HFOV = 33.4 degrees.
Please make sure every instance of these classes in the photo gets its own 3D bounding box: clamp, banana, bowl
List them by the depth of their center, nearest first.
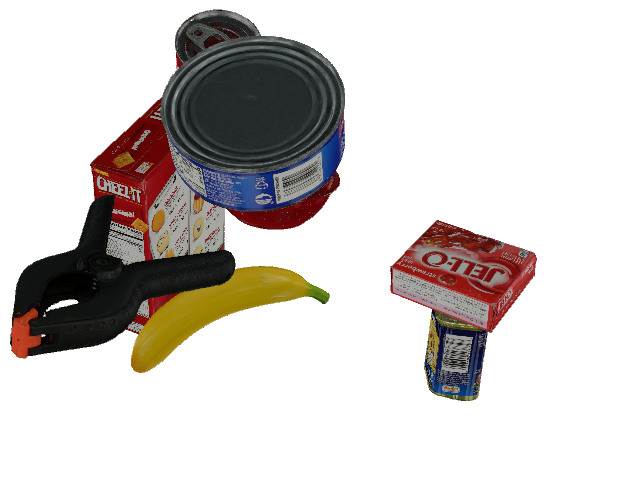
[{"bbox_3d":[-0.153,0.021,0.722,0.120,0.039,0.171,25,32,28],"label":"clamp"},{"bbox_3d":[-0.094,0.065,0.950,0.198,0.069,0.037,-20,27,13],"label":"banana"},{"bbox_3d":[-0.059,-0.057,1.297,0.162,0.055,0.162,4,26,-2],"label":"bowl"}]

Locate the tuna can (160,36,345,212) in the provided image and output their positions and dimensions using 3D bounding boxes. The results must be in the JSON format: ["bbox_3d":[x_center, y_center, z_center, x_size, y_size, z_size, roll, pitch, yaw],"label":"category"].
[{"bbox_3d":[-0.030,-0.055,0.505,0.086,0.086,0.034,0,-36,3],"label":"tuna can"}]

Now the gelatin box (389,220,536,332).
[{"bbox_3d":[0.109,0.025,0.815,0.089,0.030,0.073,21,42,28],"label":"gelatin box"}]

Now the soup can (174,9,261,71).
[{"bbox_3d":[-0.083,-0.128,0.869,0.068,0.068,0.102,0,-30,-5],"label":"soup can"}]

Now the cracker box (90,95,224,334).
[{"bbox_3d":[-0.167,-0.029,1.131,0.072,0.214,0.164,17,41,16],"label":"cracker box"}]

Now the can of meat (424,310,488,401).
[{"bbox_3d":[0.141,0.110,1.113,0.057,0.084,0.102,6,15,0],"label":"can of meat"}]
